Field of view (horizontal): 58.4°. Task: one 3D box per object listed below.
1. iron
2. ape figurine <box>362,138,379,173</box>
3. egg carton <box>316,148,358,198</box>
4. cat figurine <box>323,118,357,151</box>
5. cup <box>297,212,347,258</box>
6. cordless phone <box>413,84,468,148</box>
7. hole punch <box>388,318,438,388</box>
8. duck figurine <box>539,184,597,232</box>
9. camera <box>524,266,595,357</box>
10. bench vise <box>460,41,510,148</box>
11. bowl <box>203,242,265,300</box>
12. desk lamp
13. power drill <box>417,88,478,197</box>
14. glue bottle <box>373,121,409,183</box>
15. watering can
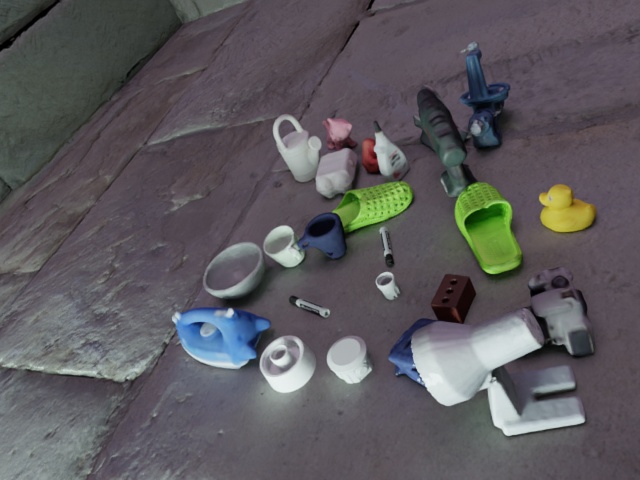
[{"bbox_3d":[-0.245,0.194,1.258,0.257,0.142,0.119,-5,44,31],"label":"iron"},{"bbox_3d":[0.140,-0.228,1.509,0.076,0.092,0.078,-11,42,26],"label":"ape figurine"},{"bbox_3d":[0.048,-0.182,1.541,0.107,0.070,0.150,-13,41,23],"label":"egg carton"},{"bbox_3d":[0.050,-0.312,1.647,0.067,0.118,0.127,-40,38,-11],"label":"cat figurine"},{"bbox_3d":[0.012,0.005,1.332,0.118,0.095,0.091,-34,37,-3],"label":"cup"},{"bbox_3d":[0.285,-0.324,1.439,0.094,0.186,0.147,-36,37,-6],"label":"cordless phone"},{"bbox_3d":[0.176,0.190,1.009,0.109,0.091,0.100,-46,39,-19],"label":"hole punch"},{"bbox_3d":[0.472,-0.068,1.100,0.104,0.086,0.078,7,52,40],"label":"duck figurine"},{"bbox_3d":[0.365,0.121,0.947,0.136,0.101,0.143,-19,39,17],"label":"camera"},{"bbox_3d":[0.392,-0.345,1.359,0.121,0.220,0.207,-17,39,19],"label":"bench vise"},{"bbox_3d":[-0.197,0.088,1.401,0.167,0.075,0.167,-19,39,16],"label":"bowl"},{"bbox_3d":[0.261,0.190,0.847,0.203,0.214,0.118,-17,39,19],"label":"desk lamp"},{"bbox_3d":[0.284,-0.210,1.291,0.075,0.209,0.229,-24,38,11],"label":"power drill"},{"bbox_3d":[0.165,-0.222,1.417,0.037,0.174,0.078,16,58,45],"label":"glue bottle"},{"bbox_3d":[-0.061,-0.267,1.610,0.172,0.195,0.101,-6,44,30],"label":"watering can"}]
